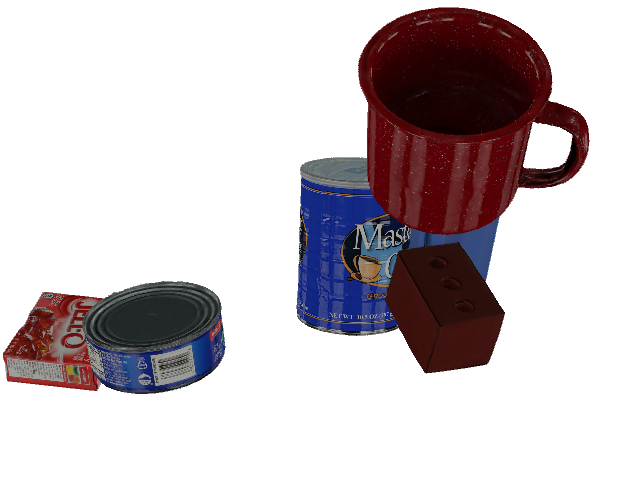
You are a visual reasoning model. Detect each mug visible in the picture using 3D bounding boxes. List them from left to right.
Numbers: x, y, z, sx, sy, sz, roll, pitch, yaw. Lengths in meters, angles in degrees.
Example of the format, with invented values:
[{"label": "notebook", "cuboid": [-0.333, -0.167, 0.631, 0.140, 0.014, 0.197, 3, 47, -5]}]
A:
[{"label": "mug", "cuboid": [0.077, -0.055, 0.541, 0.117, 0.093, 0.081, 11, -36, 9]}]

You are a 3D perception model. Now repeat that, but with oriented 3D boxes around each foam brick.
[{"label": "foam brick", "cuboid": [0.088, 0.048, 0.767, 0.052, 0.051, 0.078, -7, 44, -22]}]

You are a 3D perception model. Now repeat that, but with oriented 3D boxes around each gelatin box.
[{"label": "gelatin box", "cuboid": [-0.197, 0.077, 0.840, 0.073, 0.030, 0.089, 6, 32, 7]}]

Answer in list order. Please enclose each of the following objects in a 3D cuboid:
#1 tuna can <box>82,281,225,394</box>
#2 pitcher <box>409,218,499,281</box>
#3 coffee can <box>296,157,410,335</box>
[{"label": "tuna can", "cuboid": [-0.102, 0.060, 0.664, 0.086, 0.034, 0.086, -4, 25, 2]}, {"label": "pitcher", "cuboid": [0.142, -0.023, 1.239, 0.149, 0.243, 0.145, -5, 26, -20]}, {"label": "coffee can", "cuboid": [0.031, 0.003, 0.970, 0.103, 0.140, 0.103, 2, 16, -1]}]
